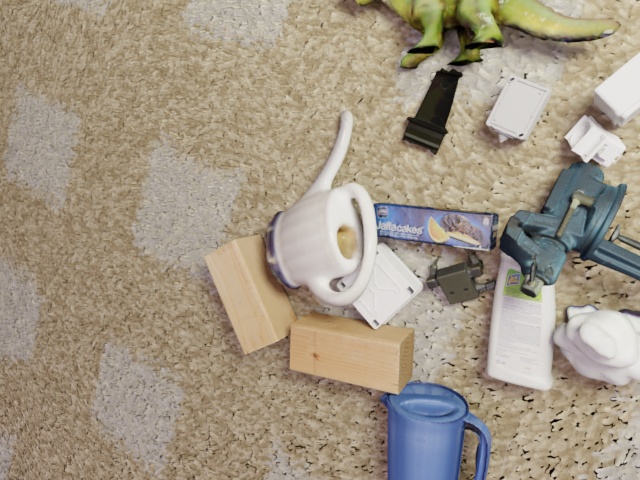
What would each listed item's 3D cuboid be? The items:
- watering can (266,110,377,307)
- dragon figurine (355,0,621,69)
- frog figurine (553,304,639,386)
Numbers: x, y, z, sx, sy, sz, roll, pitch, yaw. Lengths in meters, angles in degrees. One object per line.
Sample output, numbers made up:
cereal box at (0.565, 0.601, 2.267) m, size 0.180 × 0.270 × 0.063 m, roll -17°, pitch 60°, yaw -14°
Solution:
watering can at (0.003, -0.047, 0.927) m, size 0.222 × 0.103 × 0.353 m, roll -20°, pitch 64°, yaw 36°
dragon figurine at (0.228, -0.396, 0.795) m, size 0.410 × 0.122 × 0.243 m, roll 2°, pitch 87°, yaw 25°
frog figurine at (0.399, 0.152, 0.714) m, size 0.138 × 0.160 × 0.121 m, roll 26°, pitch 108°, yaw 21°
